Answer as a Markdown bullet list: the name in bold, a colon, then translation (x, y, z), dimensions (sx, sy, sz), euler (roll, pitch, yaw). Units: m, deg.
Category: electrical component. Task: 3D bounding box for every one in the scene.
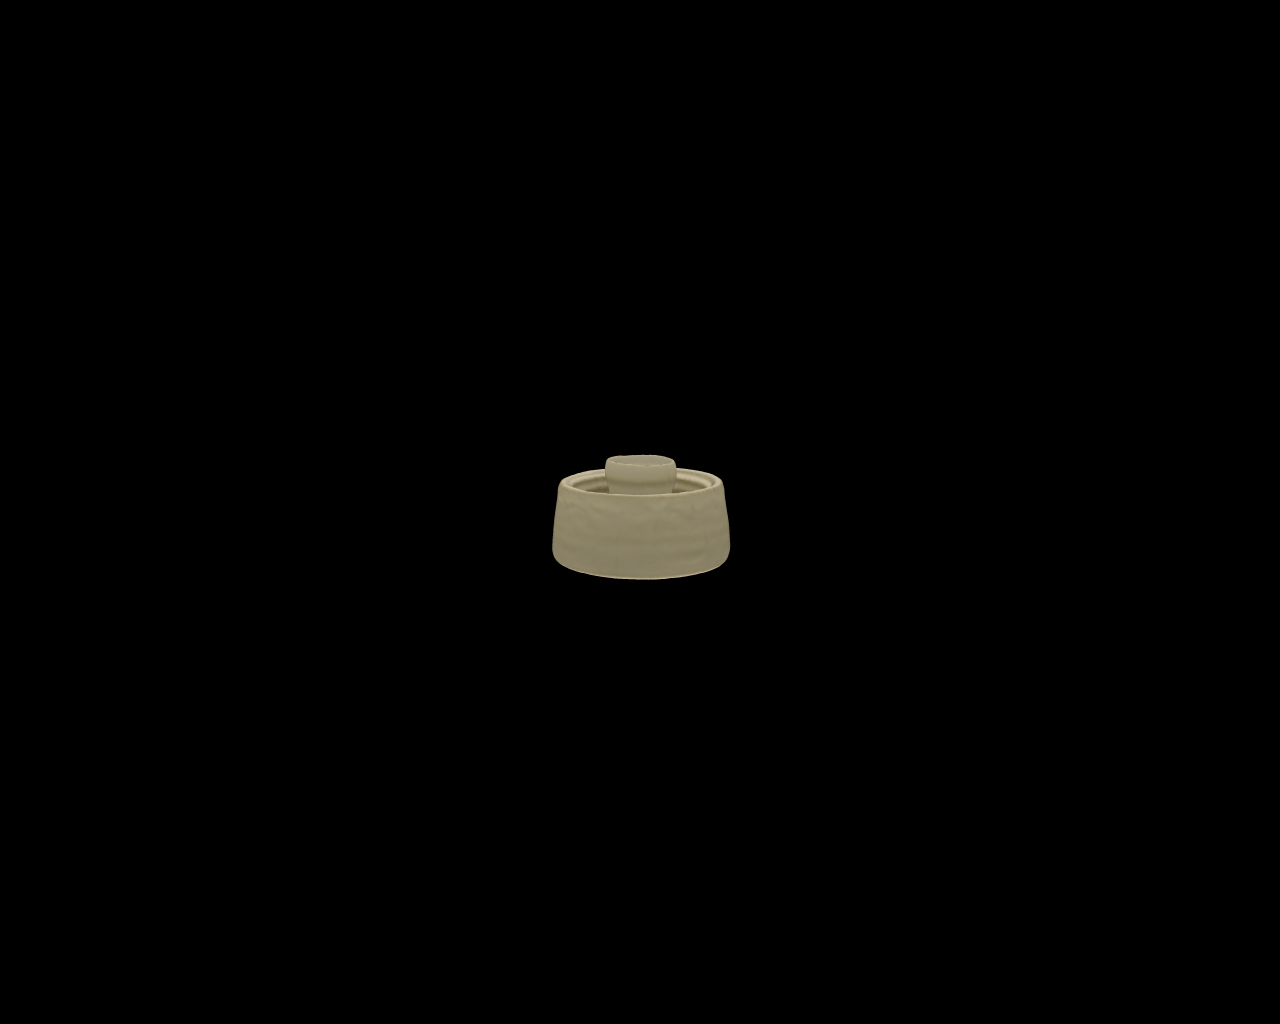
- **electrical component**: translation (0.001, -0.003, 0.650), dimensions (0.108, 0.060, 0.108), euler (0, 13, 0)
